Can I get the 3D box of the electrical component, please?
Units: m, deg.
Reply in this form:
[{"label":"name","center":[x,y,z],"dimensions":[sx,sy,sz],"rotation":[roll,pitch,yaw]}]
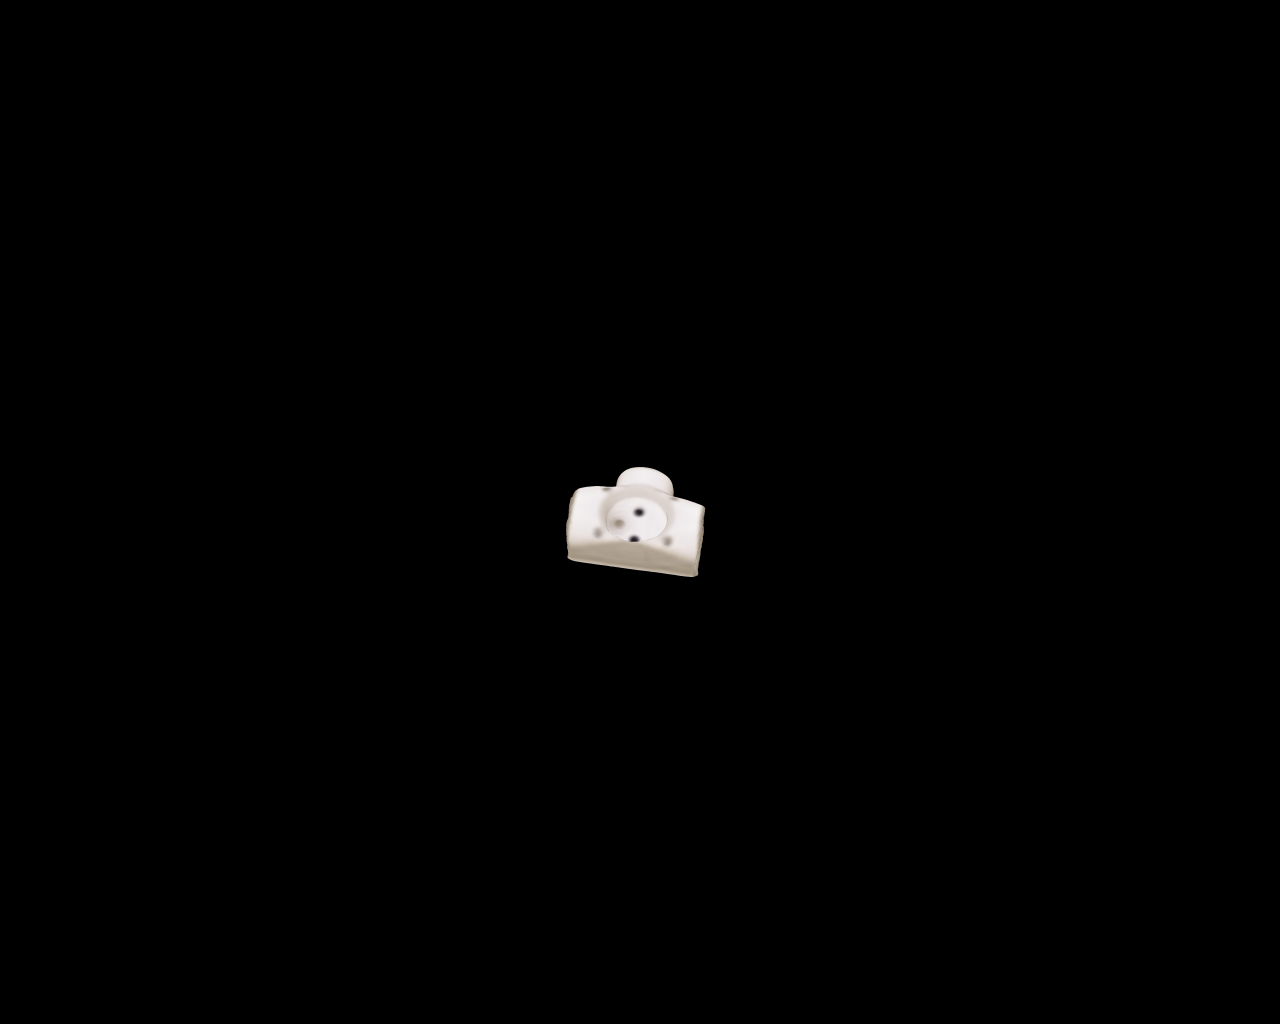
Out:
[{"label":"electrical component","center":[0.001,-0.003,0.650],"dimensions":[0.077,0.079,0.044],"rotation":[8,-33,5]}]
